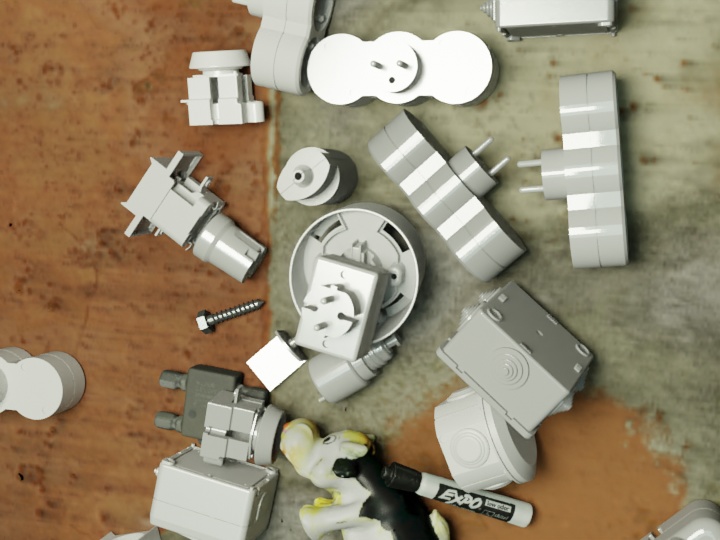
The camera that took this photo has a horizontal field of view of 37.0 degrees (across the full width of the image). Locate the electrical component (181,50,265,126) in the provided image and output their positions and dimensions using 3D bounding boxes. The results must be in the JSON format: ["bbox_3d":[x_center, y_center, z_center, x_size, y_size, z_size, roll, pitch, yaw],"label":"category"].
[{"bbox_3d":[-0.108,-0.143,0.839,0.066,0.048,0.055,0,102,16],"label":"electrical component"}]

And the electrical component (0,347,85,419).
[{"bbox_3d":[-0.310,0.095,0.899,0.138,0.074,0.052,3,95,15],"label":"electrical component"}]

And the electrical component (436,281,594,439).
[{"bbox_3d":[0.114,0.060,0.767,0.100,0.100,0.048,43,116,8],"label":"electrical component"}]

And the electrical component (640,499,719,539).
[{"bbox_3d":[0.228,0.215,0.767,0.095,0.059,0.053,-41,83,15],"label":"electrical component"}]

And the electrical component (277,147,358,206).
[{"bbox_3d":[-0.033,-0.070,0.805,0.043,0.081,0.043,1,95,15],"label":"electrical component"}]

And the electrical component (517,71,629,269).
[{"bbox_3d":[0.150,-0.069,0.770,0.074,0.052,0.138,-4,93,16],"label":"electrical component"}]

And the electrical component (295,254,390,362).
[{"bbox_3d":[-0.017,0.027,0.752,0.047,0.077,0.065,17,98,13],"label":"electrical component"}]

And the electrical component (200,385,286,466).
[{"bbox_3d":[-0.090,0.124,0.836,0.055,0.048,0.066,12,101,8],"label":"electrical component"}]

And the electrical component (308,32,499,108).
[{"bbox_3d":[0.028,-0.147,0.786,0.138,0.074,0.052,2,95,15],"label":"electrical component"}]

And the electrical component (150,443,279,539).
[{"bbox_3d":[-0.123,0.182,0.860,0.096,0.062,0.061,14,98,14],"label":"electrical component"}]

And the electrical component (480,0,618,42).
[{"bbox_3d":[0.133,-0.197,0.759,0.096,0.062,0.061,0,95,15],"label":"electrical component"}]

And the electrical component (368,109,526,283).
[{"bbox_3d":[0.076,-0.066,0.790,0.074,0.052,0.138,-41,83,15],"label":"electrical component"}]

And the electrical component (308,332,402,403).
[{"bbox_3d":[-0.003,0.071,0.829,0.078,0.040,0.040,-31,86,15],"label":"electrical component"}]

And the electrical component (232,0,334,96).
[{"bbox_3d":[-0.062,-0.208,0.817,0.074,0.052,0.138,15,98,14],"label":"electrical component"}]

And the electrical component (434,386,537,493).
[{"bbox_3d":[0.094,0.121,0.787,0.051,0.080,0.080,-22,88,22],"label":"electrical component"}]

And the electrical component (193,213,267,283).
[{"bbox_3d":[-0.102,-0.016,0.851,0.046,0.040,0.040,34,102,5],"label":"electrical component"}]

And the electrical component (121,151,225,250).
[{"bbox_3d":[-0.147,-0.053,0.858,0.064,0.042,0.081,38,104,9],"label":"electrical component"}]

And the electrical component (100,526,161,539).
[{"bbox_3d":[-0.191,0.252,0.895,0.081,0.042,0.063,-11,93,17],"label":"electrical component"}]

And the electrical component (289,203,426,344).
[{"bbox_3d":[0.000,0.000,0.807,0.099,0.064,0.099,5,109,15],"label":"electrical component"}]
